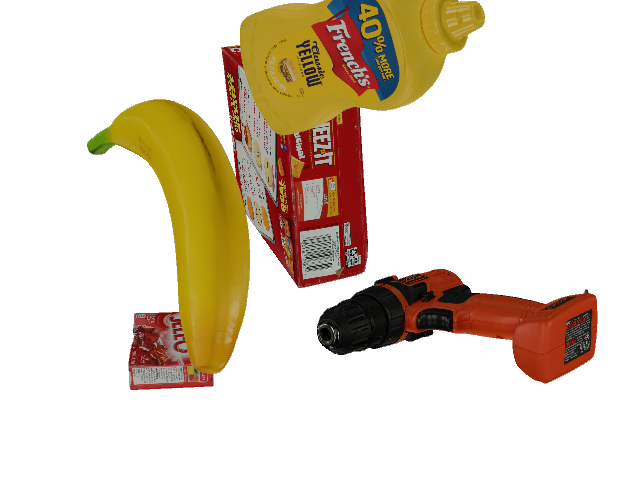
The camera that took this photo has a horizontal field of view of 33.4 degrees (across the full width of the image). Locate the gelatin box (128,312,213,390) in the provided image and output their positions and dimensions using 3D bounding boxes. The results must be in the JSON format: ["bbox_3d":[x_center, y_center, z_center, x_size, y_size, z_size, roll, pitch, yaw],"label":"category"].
[{"bbox_3d":[-0.132,0.096,0.958,0.073,0.030,0.089,-2,28,-4],"label":"gelatin box"}]

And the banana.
[{"bbox_3d":[-0.070,-0.020,0.550,0.037,0.070,0.198,13,30,-36],"label":"banana"}]

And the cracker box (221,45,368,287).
[{"bbox_3d":[-0.025,-0.078,0.962,0.072,0.164,0.214,-11,25,-15],"label":"cracker box"}]

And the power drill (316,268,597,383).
[{"bbox_3d":[0.114,0.067,0.866,0.188,0.057,0.184,10,17,38],"label":"power drill"}]

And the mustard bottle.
[{"bbox_3d":[0.032,-0.139,0.769,0.192,0.096,0.058,-9,12,39],"label":"mustard bottle"}]
